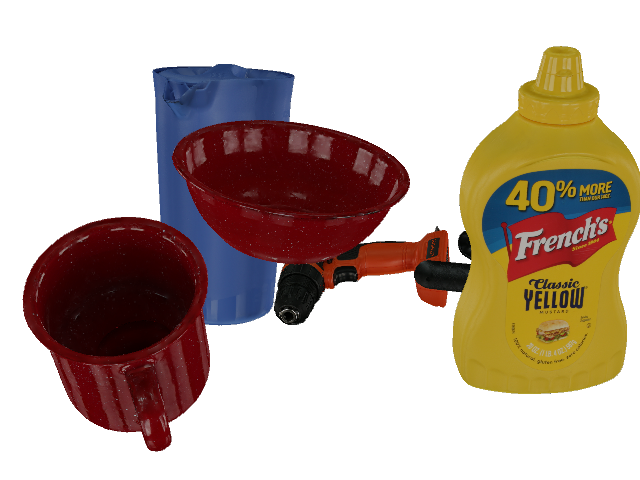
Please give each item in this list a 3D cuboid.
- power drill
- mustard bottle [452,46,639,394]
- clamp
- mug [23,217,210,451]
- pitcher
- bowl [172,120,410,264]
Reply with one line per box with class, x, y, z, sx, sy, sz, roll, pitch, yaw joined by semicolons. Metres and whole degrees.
power drill;0.048;0.037;1.193;0.188;0.057;0.184;1;29;11
mustard bottle;0.124;-0.010;0.581;0.096;0.192;0.058;-2;25;-1
clamp;0.180;0.031;0.962;0.171;0.039;0.120;16;29;15
mug;-0.098;0.057;0.559;0.093;0.117;0.081;-18;-37;-13
pitcher;-0.090;-0.049;1.039;0.149;0.243;0.145;-2;15;-17
bowl;-0.022;-0.029;0.732;0.162;0.055;0.162;6;26;-3
